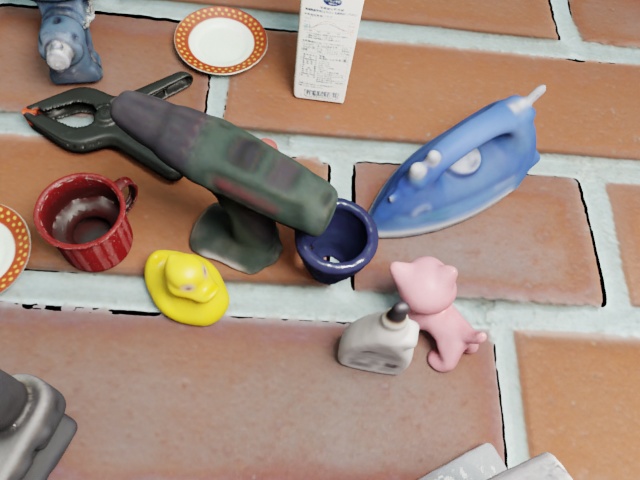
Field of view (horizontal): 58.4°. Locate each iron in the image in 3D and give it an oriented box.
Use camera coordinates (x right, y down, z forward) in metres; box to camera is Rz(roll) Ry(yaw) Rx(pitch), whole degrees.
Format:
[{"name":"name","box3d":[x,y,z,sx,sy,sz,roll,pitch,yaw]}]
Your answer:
[{"name":"iron","box3d":[0.165,-0.096,0.697,0.259,0.141,0.118,-31,71,-19]}]

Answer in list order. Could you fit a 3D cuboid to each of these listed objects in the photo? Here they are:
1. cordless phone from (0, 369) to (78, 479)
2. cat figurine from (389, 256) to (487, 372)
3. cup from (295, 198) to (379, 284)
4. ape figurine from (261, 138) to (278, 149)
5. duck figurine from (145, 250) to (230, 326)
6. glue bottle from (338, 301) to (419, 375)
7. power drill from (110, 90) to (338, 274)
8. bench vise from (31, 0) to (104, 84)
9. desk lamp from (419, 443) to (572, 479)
[{"name":"cordless phone","box3d":[-0.295,0.176,0.486,0.094,0.185,0.148,18,64,3]},{"name":"cat figurine","box3d":[0.130,0.071,0.625,0.067,0.118,0.127,-36,73,-21]},{"name":"cup","box3d":[0.006,0.002,0.656,0.092,0.095,0.117,-32,72,-20]},{"name":"ape figurine","box3d":[-0.066,-0.088,0.693,0.077,0.092,0.076,20,64,3]},{"name":"duck figurine","box3d":[-0.148,0.041,0.624,0.104,0.086,0.078,36,66,11]},{"name":"glue bottle","box3d":[0.065,0.095,0.575,0.078,0.173,0.037,12,63,0]},{"name":"power drill","box3d":[-0.098,-0.048,0.605,0.229,0.208,0.076,20,64,4]},{"name":"bench vise","box3d":[-0.316,-0.316,0.703,0.122,0.220,0.207,-25,69,-17]},{"name":"desk lamp","box3d":[0.119,0.246,0.486,0.203,0.213,0.118,-23,69,-16]}]
